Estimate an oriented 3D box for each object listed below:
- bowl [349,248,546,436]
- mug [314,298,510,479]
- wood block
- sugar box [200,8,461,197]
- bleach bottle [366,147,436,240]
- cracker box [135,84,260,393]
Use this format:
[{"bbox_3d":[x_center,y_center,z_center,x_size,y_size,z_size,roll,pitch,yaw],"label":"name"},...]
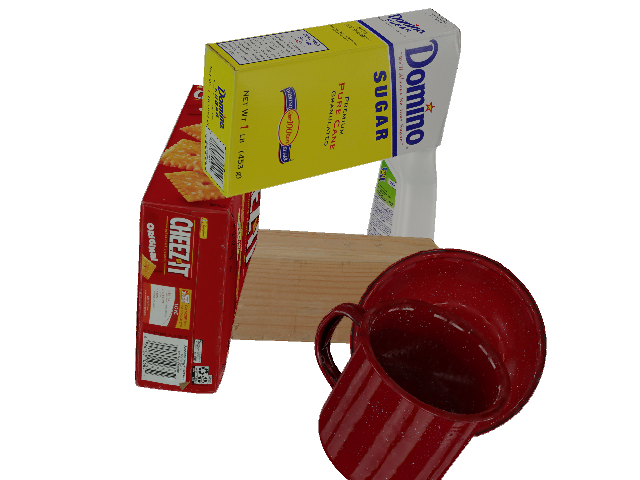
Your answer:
[{"bbox_3d":[0.101,0.090,0.856,0.162,0.162,0.055,0,7,9],"label":"bowl"},{"bbox_3d":[0.041,0.086,0.617,0.117,0.082,0.093,41,36,19],"label":"mug"},{"bbox_3d":[0.014,0.046,1.053,0.206,0.091,0.090,3,15,-10],"label":"wood block"},{"bbox_3d":[0.009,-0.093,0.701,0.175,0.093,0.048,-14,41,-27],"label":"sugar box"},{"bbox_3d":[0.098,-0.037,1.230,0.068,0.251,0.103,-2,22,-24],"label":"bleach bottle"},{"bbox_3d":[-0.091,-0.007,0.852,0.072,0.164,0.213,8,30,1],"label":"cracker box"}]
